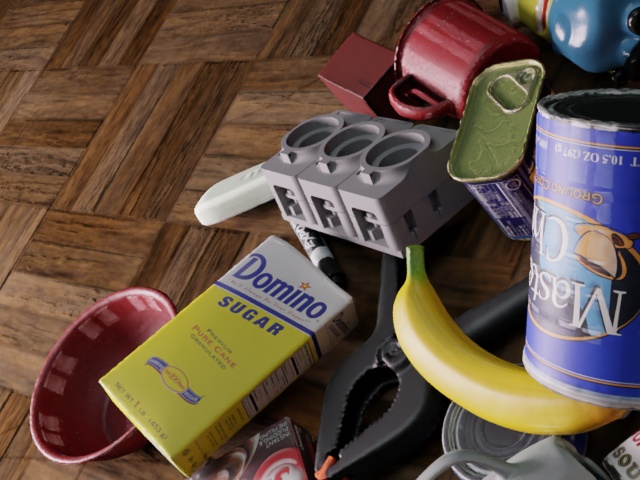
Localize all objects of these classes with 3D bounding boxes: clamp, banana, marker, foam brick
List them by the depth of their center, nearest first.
[{"bbox_3d":[0.099,0.073,0.646,0.198,0.037,0.070,37,124,47],"label":"banana"},{"bbox_3d":[0.069,0.082,0.733,0.165,0.036,0.210,7,60,46],"label":"clamp"},{"bbox_3d":[-0.006,0.001,0.877,0.020,0.020,0.121,-39,40,8],"label":"marker"},{"bbox_3d":[0.046,-0.136,0.923,0.053,0.051,0.078,-49,40,-2],"label":"foam brick"}]

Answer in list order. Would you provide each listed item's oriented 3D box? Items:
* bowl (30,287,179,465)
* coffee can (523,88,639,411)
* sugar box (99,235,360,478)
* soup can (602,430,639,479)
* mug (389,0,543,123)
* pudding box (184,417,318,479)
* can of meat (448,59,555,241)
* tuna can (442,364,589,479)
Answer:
[{"bbox_3d":[-0.163,0.121,0.883,0.162,0.055,0.162,-23,45,25],"label":"bowl"},{"bbox_3d":[0.158,0.001,0.539,0.103,0.140,0.103,0,17,0],"label":"coffee can"},{"bbox_3d":[-0.065,0.082,0.792,0.176,0.048,0.093,-43,59,-15],"label":"sugar box"},{"bbox_3d":[0.211,0.112,0.566,0.102,0.068,0.068,-40,40,7],"label":"soup can"},{"bbox_3d":[0.109,-0.129,0.829,0.117,0.093,0.082,-30,43,-16],"label":"mug"},{"bbox_3d":[-0.048,0.190,0.741,0.113,0.039,0.090,-34,41,13],"label":"pudding box"},{"bbox_3d":[0.142,-0.061,0.753,0.058,0.083,0.102,-4,55,38],"label":"can of meat"},{"bbox_3d":[0.120,0.120,0.661,0.086,0.033,0.086,-23,45,25],"label":"tuna can"}]
